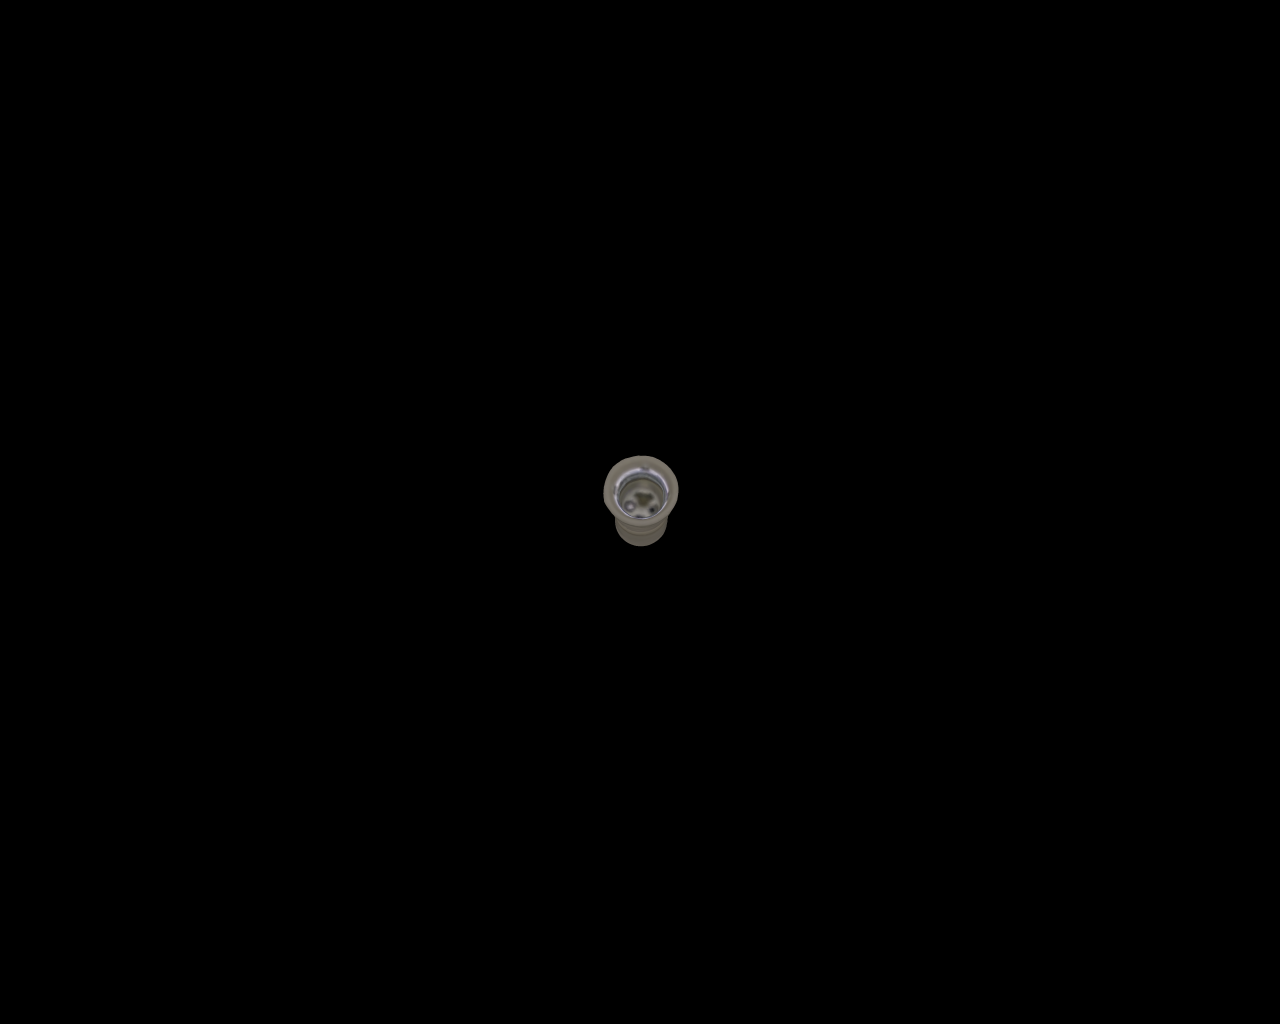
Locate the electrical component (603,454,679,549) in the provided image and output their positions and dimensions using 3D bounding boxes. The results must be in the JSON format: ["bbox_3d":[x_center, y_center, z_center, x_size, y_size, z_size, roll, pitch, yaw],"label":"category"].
[{"bbox_3d":[0.001,-0.003,0.650,0.044,0.044,0.065,0,-20,0],"label":"electrical component"}]
